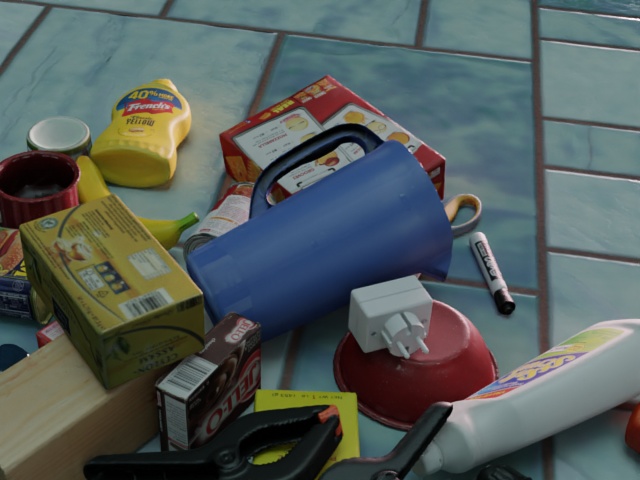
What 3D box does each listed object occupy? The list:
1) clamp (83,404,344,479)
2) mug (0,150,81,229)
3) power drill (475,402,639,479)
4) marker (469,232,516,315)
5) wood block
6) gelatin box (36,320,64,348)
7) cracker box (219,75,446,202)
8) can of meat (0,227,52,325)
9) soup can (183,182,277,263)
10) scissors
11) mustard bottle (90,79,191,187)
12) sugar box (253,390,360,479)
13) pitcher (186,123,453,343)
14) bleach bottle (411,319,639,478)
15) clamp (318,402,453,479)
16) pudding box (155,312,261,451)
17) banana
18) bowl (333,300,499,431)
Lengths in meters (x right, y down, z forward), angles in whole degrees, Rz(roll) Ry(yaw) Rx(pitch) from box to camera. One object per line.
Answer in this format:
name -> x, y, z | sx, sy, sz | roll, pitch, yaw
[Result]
clamp -> -0.080, 0.184, 0.856 | 0.209, 0.036, 0.165 | -28, 38, -24
mug -> -0.311, -0.036, 1.136 | 0.117, 0.081, 0.093 | -6, 40, -12
power drill -> 0.248, 0.212, 0.894 | 0.185, 0.057, 0.187 | 35, 51, 29
marker -> 0.183, 0.036, 1.136 | 0.020, 0.020, 0.121 | -3, 39, -9
wood block -> -0.207, 0.143, 0.914 | 0.090, 0.091, 0.205 | 29, 45, 29
gelatin box -> -0.216, 0.096, 0.986 | 0.030, 0.073, 0.089 | 27, 44, 27
cracker box -> 0.012, -0.083, 1.217 | 0.164, 0.072, 0.214 | -31, 50, -22
can of meat -> -0.302, 0.033, 1.073 | 0.084, 0.057, 0.102 | 7, 38, 9
soup can -> -0.092, -0.006, 1.129 | 0.068, 0.068, 0.102 | 17, 41, 15
scissors -> 0.107, -0.004, 1.183 | 0.096, 0.016, 0.201 | 26, 44, 28
mustard bottle -> -0.208, -0.140, 1.294 | 0.096, 0.058, 0.191 | 4, 38, 5
sugar box -> -0.012, 0.204, 0.891 | 0.093, 0.048, 0.176 | 1, 38, -3
pitcher -> -0.007, 0.001, 1.038 | 0.242, 0.145, 0.149 | -26, 32, -9
bleach bottle -> 0.188, 0.145, 0.945 | 0.250, 0.068, 0.103 | -21, 4, -26
clamp -> 0.063, 0.205, 0.831 | 0.171, 0.039, 0.120 | -25, 50, -18
pudding box -> -0.096, 0.131, 0.940 | 0.039, 0.090, 0.113 | 23, 43, 26
banana -> -0.215, -0.031, 1.163 | 0.198, 0.037, 0.069 | 27, 68, 32
bowl -> 0.094, 0.105, 1.015 | 0.162, 0.055, 0.162 | 2, 39, -2
